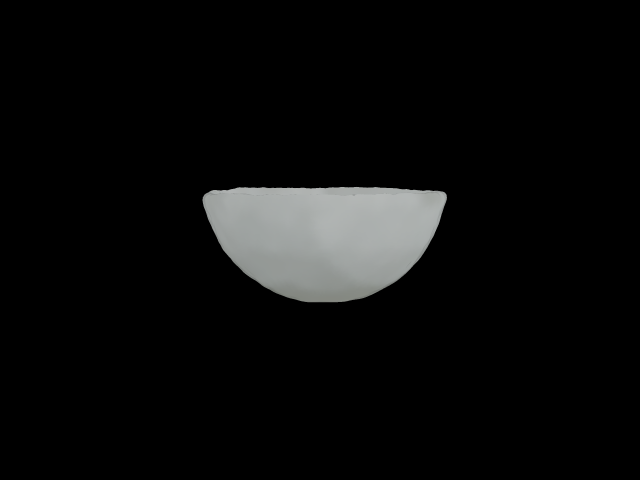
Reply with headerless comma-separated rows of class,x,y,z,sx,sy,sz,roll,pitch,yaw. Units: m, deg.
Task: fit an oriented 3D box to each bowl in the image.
bowl,0.004,0.001,0.400,0.167,0.075,0.167,0,6,0
